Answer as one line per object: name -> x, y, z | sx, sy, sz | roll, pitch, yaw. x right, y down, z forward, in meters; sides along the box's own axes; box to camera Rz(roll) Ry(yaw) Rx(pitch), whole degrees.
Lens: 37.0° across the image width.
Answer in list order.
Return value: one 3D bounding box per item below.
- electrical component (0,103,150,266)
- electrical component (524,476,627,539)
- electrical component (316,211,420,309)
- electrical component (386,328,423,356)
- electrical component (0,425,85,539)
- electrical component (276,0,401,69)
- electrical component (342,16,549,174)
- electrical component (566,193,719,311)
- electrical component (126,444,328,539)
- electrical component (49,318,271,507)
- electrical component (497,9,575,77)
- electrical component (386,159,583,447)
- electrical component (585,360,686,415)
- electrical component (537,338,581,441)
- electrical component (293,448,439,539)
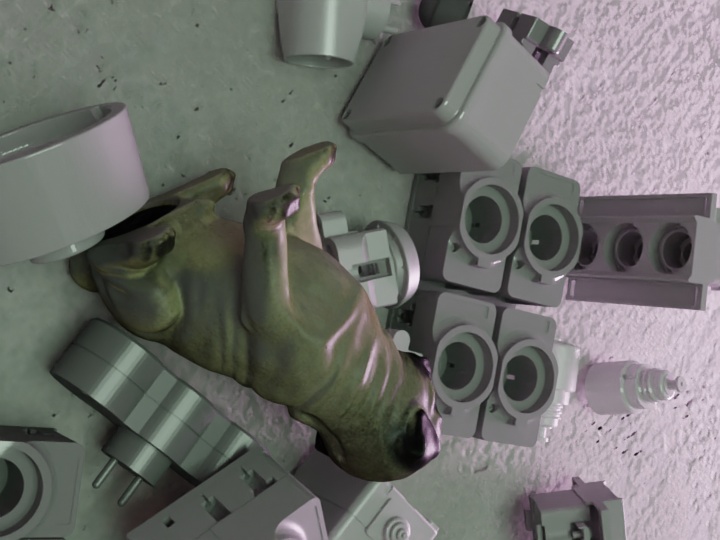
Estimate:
electrical component -> -0.160, -0.038, 0.548 | 0.108, 0.108, 0.060 | -29, 113, -28
electrical component -> 0.159, 0.221, 0.778 | 0.063, 0.078, 0.121 | -7, 96, -3
electrical component -> 0.000, 0.000, 0.677 | 0.057, 0.058, 0.078 | -12, 94, -30
electrical component -> 0.004, 0.068, 0.683 | 0.048, 0.055, 0.066 | 18, 83, -32
electrical component -> -0.201, 0.158, 0.552 | 0.089, 0.062, 0.150 | 9, 87, -32
electrical component -> -0.008, -0.165, 0.674 | 0.079, 0.044, 0.077 | 4, 90, -33
electrical component -> 0.051, -0.108, 0.673 | 0.057, 0.113, 0.078 | 37, 73, -30
electrical component -> 0.207, -0.013, 0.771 | 0.063, 0.121, 0.078 | 8, 87, -35
electrical component -> -0.061, 0.189, 0.607 | 0.089, 0.062, 0.150 | -32, 133, -28
electrical component -> -0.120, 0.097, 0.607 | 0.138, 0.052, 0.073 | 45, 69, -26
electrical component -> 0.110, -0.144, 0.742 | 0.048, 0.066, 0.055 | 24, 98, -31
electrical component -> 0.083, 0.019, 0.729 | 0.105, 0.060, 0.186 | 14, 84, -32
electrical component -> 0.205, 0.087, 0.803 | 0.040, 0.078, 0.040 | 10, 76, -43
electrical component -> 0.135, 0.084, 0.776 | 0.040, 0.040, 0.078 | 11, 86, -32
electrical component -> -0.004, 0.157, 0.657 | 0.061, 0.096, 0.061 | -50, 116, -19
